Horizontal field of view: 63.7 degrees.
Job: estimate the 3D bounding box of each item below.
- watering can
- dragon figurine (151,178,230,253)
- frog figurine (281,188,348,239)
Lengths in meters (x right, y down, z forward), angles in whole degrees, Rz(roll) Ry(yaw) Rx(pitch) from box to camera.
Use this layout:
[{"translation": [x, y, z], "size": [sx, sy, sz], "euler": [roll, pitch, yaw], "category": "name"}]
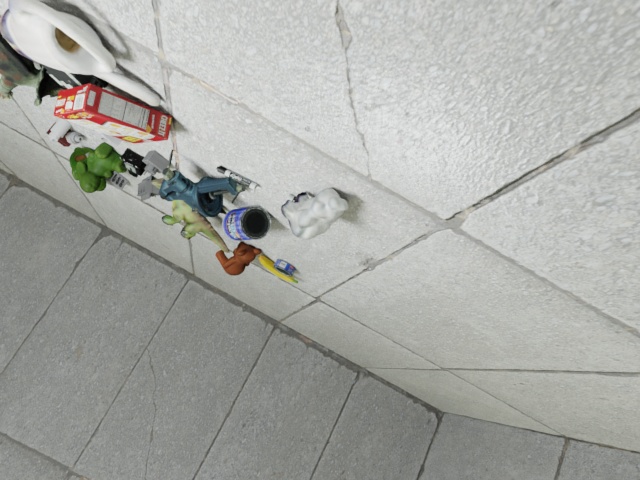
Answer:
[{"translation": [-0.511, -0.390, 1.087], "size": [0.225, 0.105, 0.343], "euler": [19, 170, 27], "category": "watering can"}, {"translation": [-0.415, -0.087, 1.788], "size": [0.405, 0.124, 0.241], "euler": [38, 151, -28], "category": "dragon figurine"}, {"translation": [0.004, -0.061, 1.207], "size": [0.159, 0.122, 0.138], "euler": [3, -177, 35], "category": "frog figurine"}]
